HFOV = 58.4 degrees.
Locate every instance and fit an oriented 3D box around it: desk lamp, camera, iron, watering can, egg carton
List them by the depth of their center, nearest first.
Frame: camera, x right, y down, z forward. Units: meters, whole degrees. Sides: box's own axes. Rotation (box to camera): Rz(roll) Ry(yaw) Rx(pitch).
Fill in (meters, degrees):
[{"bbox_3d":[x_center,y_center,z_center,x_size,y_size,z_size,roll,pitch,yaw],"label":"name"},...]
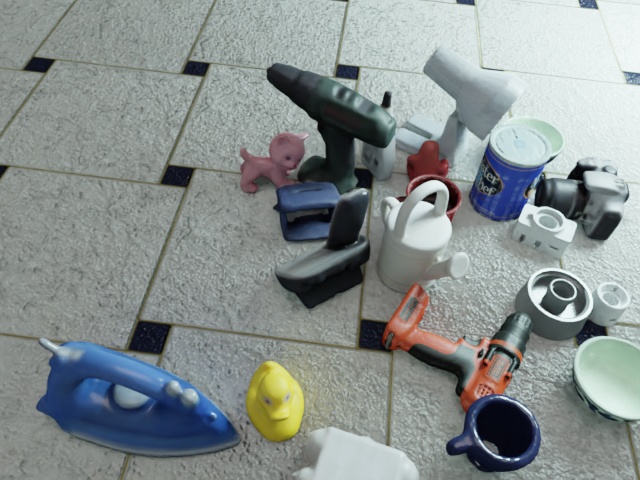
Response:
[{"bbox_3d":[0.042,0.293,0.691,0.150,0.069,0.107,16,52,9],"label":"egg carton"},{"bbox_3d":[-0.224,0.188,0.711,0.258,0.141,0.119,14,52,7],"label":"iron"},{"bbox_3d":[0.153,-0.008,0.862,0.172,0.194,0.101,30,55,19],"label":"watering can"},{"bbox_3d":[0.455,-0.088,1.007,0.136,0.101,0.143,9,51,3],"label":"camera"},{"bbox_3d":[0.248,-0.234,1.038,0.202,0.213,0.118,30,55,19],"label":"desk lamp"}]

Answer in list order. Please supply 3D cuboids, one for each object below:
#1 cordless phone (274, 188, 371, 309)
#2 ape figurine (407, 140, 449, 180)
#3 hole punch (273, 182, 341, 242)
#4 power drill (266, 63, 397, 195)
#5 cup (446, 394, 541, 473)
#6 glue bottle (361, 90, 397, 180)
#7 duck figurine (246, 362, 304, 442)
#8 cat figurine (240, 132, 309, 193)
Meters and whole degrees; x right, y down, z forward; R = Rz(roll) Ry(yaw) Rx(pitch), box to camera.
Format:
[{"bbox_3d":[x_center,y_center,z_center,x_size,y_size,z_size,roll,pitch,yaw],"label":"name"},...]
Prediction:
[{"bbox_3d":[0.008,0.003,0.848,0.148,0.185,0.094,-30,59,-25],"label":"cordless phone"},{"bbox_3d":[0.196,-0.142,1.039,0.077,0.092,0.076,22,53,14],"label":"ape figurine"},{"bbox_3d":[-0.022,-0.062,0.959,0.109,0.091,0.101,-7,52,-9],"label":"hole punch"},{"bbox_3d":[0.012,-0.184,0.985,0.229,0.208,0.076,20,53,12],"label":"power drill"},{"bbox_3d":[0.205,0.257,0.715,0.118,0.095,0.091,-13,53,-14],"label":"cup"},{"bbox_3d":[0.110,-0.191,1.020,0.037,0.173,0.078,-19,55,-18],"label":"glue bottle"},{"bbox_3d":[-0.059,0.200,0.748,0.077,0.086,0.104,-9,52,-11],"label":"duck figurine"},{"bbox_3d":[-0.080,-0.147,1.007,0.128,0.118,0.067,-6,52,-8],"label":"cat figurine"}]
